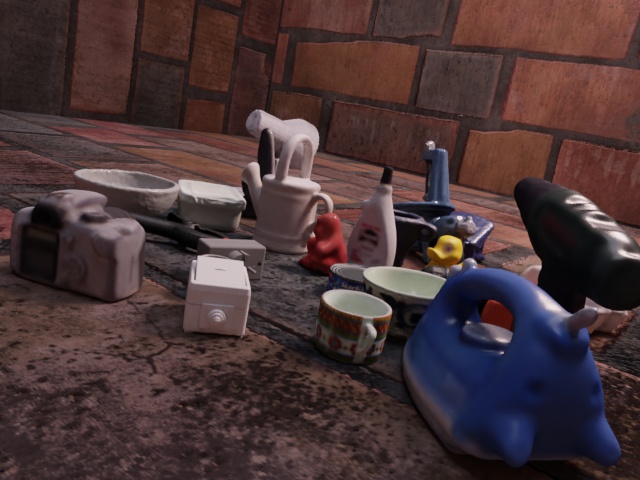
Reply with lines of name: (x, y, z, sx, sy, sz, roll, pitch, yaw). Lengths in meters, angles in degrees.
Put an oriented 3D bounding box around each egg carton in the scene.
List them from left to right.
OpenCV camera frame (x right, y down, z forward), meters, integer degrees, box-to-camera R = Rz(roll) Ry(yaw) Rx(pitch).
egg carton: (0.379, 0.086, 0.867, 0.107, 0.069, 0.149, 2, 15, -33)

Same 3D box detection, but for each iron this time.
iron: (0.146, 0.085, 0.507, 0.119, 0.141, 0.257, 7, 13, -17)

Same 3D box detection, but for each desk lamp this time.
desk lamp: (-0.114, -0.194, 1.360, 0.204, 0.213, 0.117, -2, 18, -45)

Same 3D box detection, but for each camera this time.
camera: (-0.256, -0.005, 0.664, 0.143, 0.101, 0.137, 14, 13, 14)

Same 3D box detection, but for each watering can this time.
watering can: (-0.057, -0.084, 0.964, 0.172, 0.194, 0.101, 12, 13, 5)

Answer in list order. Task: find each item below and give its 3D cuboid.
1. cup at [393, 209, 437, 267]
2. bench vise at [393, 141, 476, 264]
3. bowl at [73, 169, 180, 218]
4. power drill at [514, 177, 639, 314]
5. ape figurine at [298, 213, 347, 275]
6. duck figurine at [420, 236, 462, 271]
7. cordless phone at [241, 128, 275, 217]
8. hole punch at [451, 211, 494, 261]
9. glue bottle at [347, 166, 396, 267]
cup: (0.137, 0.003, 0.975, 0.117, 0.095, 0.092, 17, 14, 27)
bench vise: (0.229, -0.069, 1.084, 0.122, 0.220, 0.206, -2, 18, -45)
bowl: (-0.318, -0.066, 0.941, 0.167, 0.075, 0.167, 10, 12, -2)
power drill: (0.234, 0.050, 0.585, 0.076, 0.208, 0.229, 9, 13, -9)
ape figurine: (0.008, 0.003, 0.870, 0.076, 0.092, 0.078, 13, 13, 8)
duck figurine: (0.202, 0.036, 0.903, 0.105, 0.086, 0.077, 2, 15, -35)
cordless phone: (-0.117, -0.143, 1.197, 0.094, 0.185, 0.147, 7, 13, -17)
hole punch: (0.284, -0.007, 1.151, 0.108, 0.091, 0.101, 20, 15, 35)
glue bottle: (0.090, -0.031, 0.905, 0.078, 0.173, 0.037, 17, 14, 26)
